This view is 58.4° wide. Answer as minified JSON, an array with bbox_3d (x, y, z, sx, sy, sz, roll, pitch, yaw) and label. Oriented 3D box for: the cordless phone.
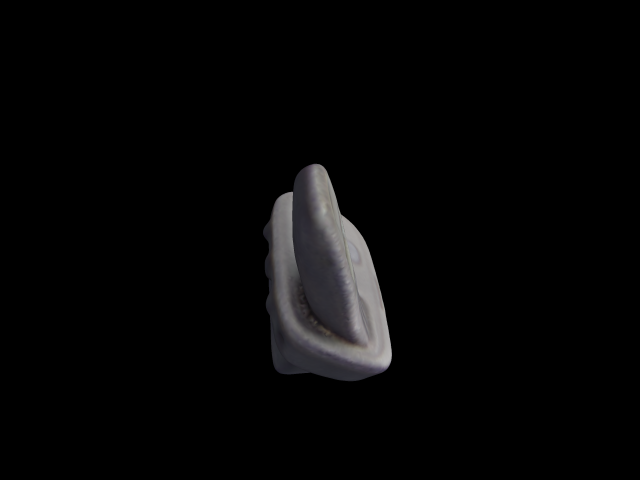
[{"bbox_3d":[0.004,0.001,0.400,0.094,0.185,0.147,-7,50,-6],"label":"cordless phone"}]
